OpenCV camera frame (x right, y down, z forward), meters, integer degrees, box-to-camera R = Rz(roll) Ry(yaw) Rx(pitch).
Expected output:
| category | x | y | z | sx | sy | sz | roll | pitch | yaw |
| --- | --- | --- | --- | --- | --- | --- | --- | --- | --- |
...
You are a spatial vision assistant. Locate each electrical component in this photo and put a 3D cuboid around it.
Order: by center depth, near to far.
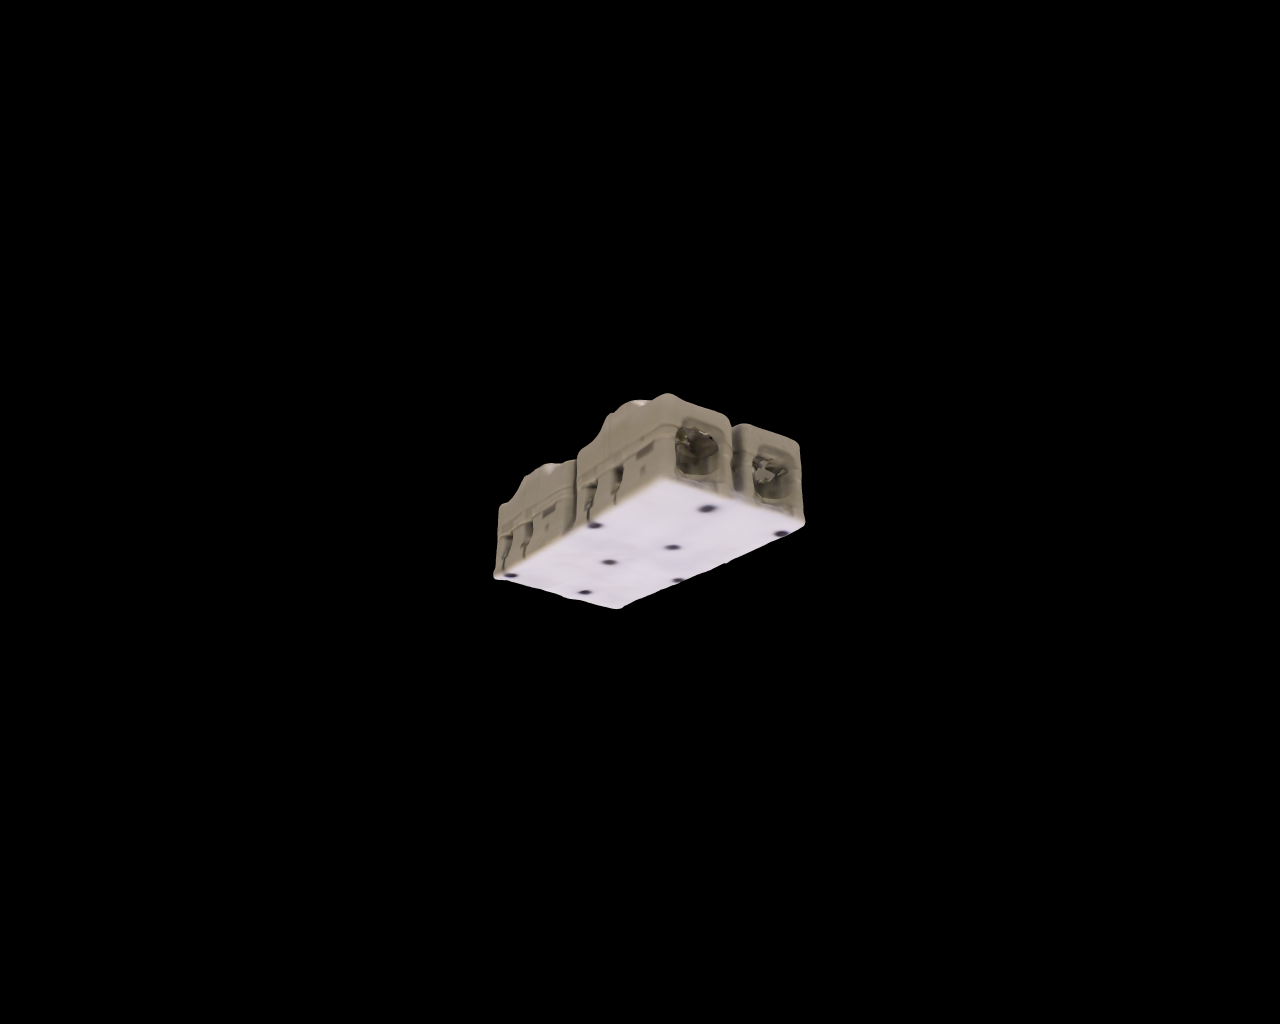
| category | x | y | z | sx | sy | sz | roll | pitch | yaw |
| --- | --- | --- | --- | --- | --- | --- | --- | --- | --- |
| electrical component | 0.001 | -0.003 | 0.650 | 0.105 | 0.060 | 0.186 | 17 | -29 | -32 |
